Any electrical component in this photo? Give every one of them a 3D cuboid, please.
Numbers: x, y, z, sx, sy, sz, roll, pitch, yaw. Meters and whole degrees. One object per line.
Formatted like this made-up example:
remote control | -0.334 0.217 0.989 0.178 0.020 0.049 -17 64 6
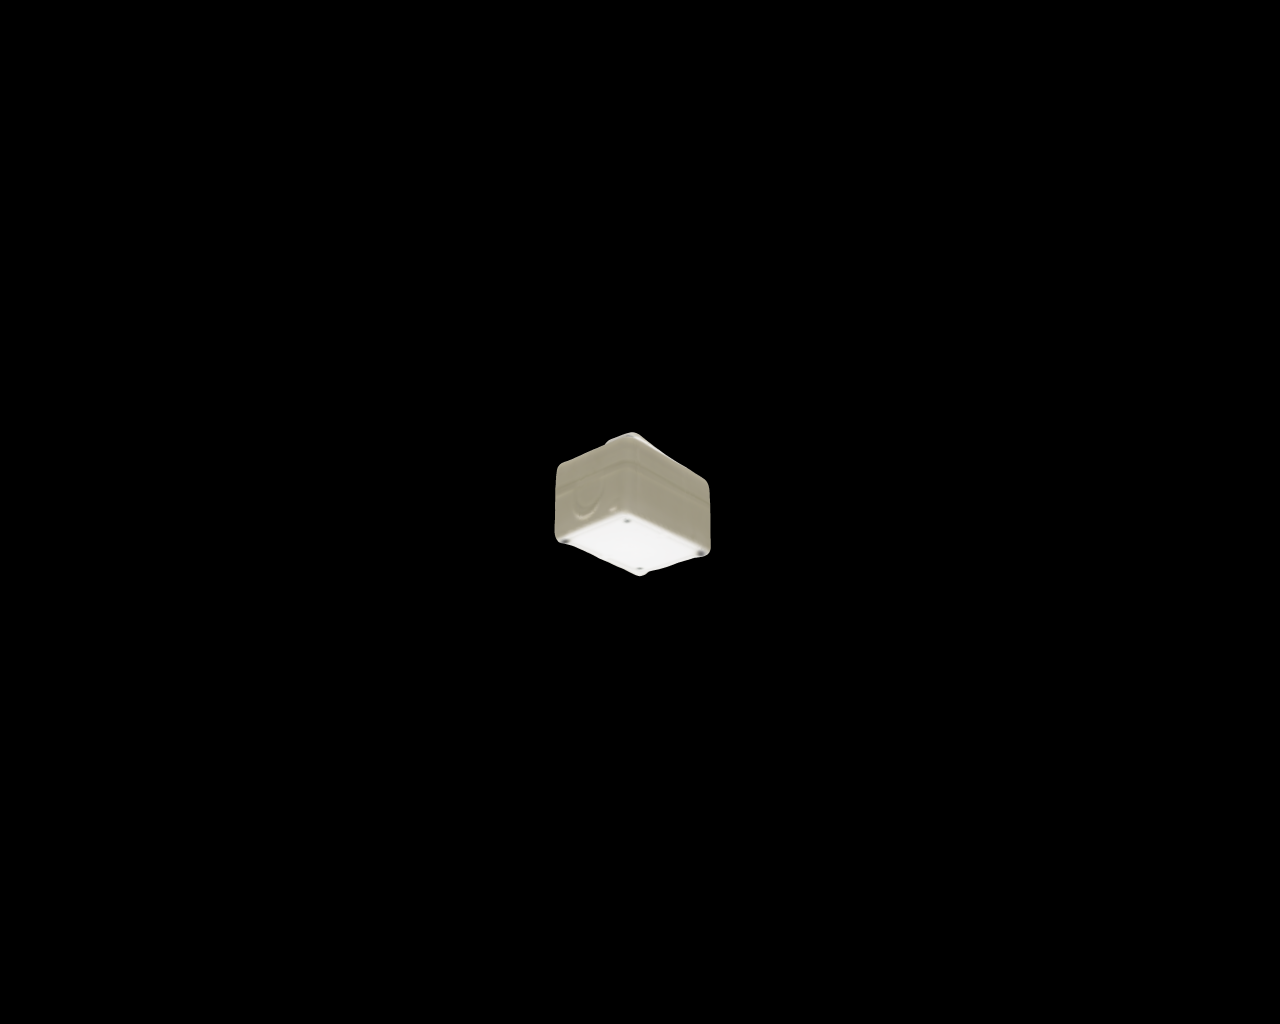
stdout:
electrical component | 0.001 -0.003 0.650 0.061 0.061 0.096 -21 -33 36
